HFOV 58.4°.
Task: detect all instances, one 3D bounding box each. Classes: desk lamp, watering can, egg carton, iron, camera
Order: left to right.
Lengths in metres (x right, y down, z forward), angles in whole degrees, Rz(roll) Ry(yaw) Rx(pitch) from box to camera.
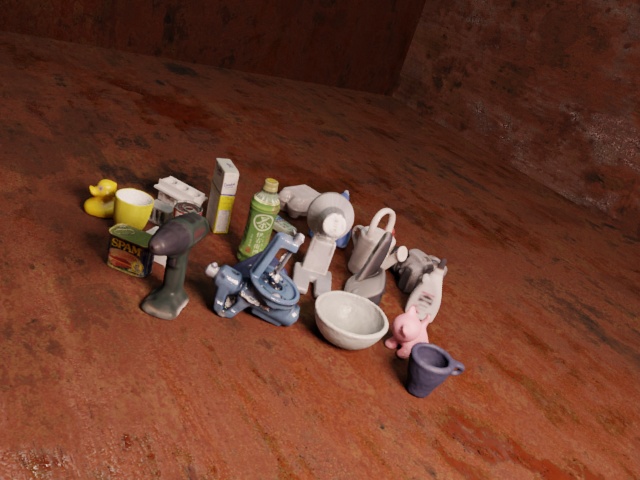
[{"bbox_3d":[-0.058,-0.119,1.763,0.107,0.069,0.151,34,29,28],"label":"egg carton"},{"bbox_3d":[0.013,0.005,1.400,0.118,0.213,0.203,16,26,-7],"label":"desk lamp"},{"bbox_3d":[0.052,-0.079,1.676,0.118,0.141,0.258,20,26,3],"label":"iron"},{"bbox_3d":[0.156,0.007,1.516,0.172,0.194,0.101,27,27,16],"label":"watering can"},{"bbox_3d":[0.257,0.067,1.574,0.144,0.101,0.136,-4,34,-39],"label":"camera"}]

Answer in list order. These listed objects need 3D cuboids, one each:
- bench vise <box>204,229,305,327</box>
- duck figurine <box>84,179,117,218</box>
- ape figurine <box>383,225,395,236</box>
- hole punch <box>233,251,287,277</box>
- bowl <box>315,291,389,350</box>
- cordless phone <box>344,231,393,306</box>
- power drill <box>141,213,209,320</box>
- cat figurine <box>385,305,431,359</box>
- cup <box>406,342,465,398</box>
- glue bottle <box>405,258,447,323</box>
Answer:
[{"bbox_3d":[-0.123,0.073,1.167,0.208,0.220,0.121,7,28,-23],"label":"bench vise"},{"bbox_3d":[-0.520,-0.106,1.406,0.105,0.086,0.077,4,29,-27],"label":"duck figurine"},{"bbox_3d":[0.189,-0.001,1.671,0.078,0.092,0.076,-2,32,-36],"label":"ape figurine"},{"bbox_3d":[-0.140,0.085,1.281,0.101,0.091,0.108,-6,35,-42],"label":"hole punch"},{"bbox_3d":[0.059,0.185,1.237,0.167,0.075,0.167,15,26,-7],"label":"bowl"},{"bbox_3d":[0.124,0.076,1.369,0.094,0.185,0.147,17,26,-3],"label":"cordless phone"},{"bbox_3d":[-0.287,0.046,1.123,0.075,0.208,0.230,19,26,1],"label":"power drill"},{"bbox_3d":[0.200,0.197,1.260,0.128,0.118,0.067,-8,36,-43],"label":"cat figurine"},{"bbox_3d":[0.224,0.271,1.155,0.118,0.095,0.091,14,26,-10],"label":"cup"},{"bbox_3d":[0.270,0.118,1.399,0.078,0.173,0.037,21,26,4],"label":"glue bottle"}]
